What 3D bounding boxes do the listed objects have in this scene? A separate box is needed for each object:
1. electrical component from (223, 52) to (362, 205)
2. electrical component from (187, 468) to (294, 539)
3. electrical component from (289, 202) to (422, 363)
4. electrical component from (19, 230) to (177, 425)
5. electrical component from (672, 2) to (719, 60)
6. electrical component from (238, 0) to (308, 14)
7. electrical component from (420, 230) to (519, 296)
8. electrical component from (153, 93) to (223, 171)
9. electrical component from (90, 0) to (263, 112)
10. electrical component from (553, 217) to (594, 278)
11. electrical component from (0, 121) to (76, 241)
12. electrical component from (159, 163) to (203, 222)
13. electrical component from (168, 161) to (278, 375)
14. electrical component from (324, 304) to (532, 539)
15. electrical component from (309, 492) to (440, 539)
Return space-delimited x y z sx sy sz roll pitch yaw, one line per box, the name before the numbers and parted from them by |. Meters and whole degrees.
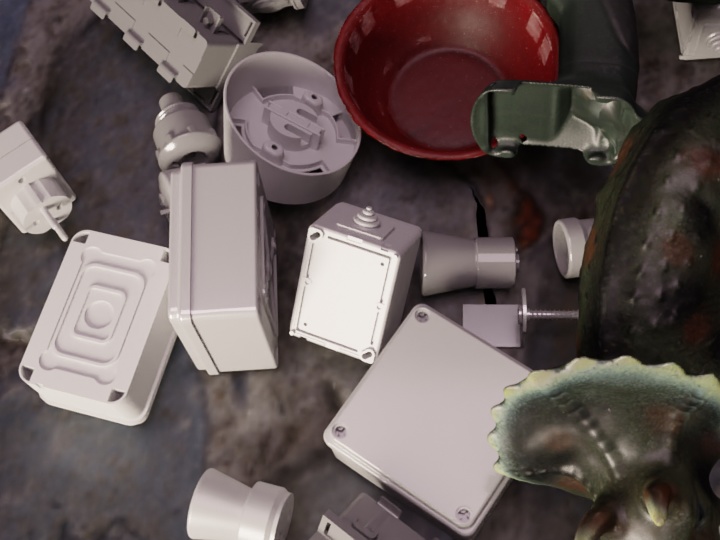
electrical component | -0.049 -0.097 0.752 0.099 0.064 0.099 7 54 -10
electrical component | -0.074 0.151 0.668 0.055 0.045 0.045 13 69 10
electrical component | 0.000 0.000 0.697 0.062 0.096 0.061 19 26 13
electrical component | -0.166 0.039 0.718 0.078 0.057 0.113 13 69 11
electrical component | 0.262 -0.197 0.774 0.061 0.061 0.096 -3 67 4
electrical component | -0.069 -0.234 0.814 0.051 0.080 0.080 -10 66 7
electrical component | 0.074 -0.005 0.723 0.065 0.044 0.044 0 67 0
electrical component | -0.130 -0.101 0.782 0.048 0.048 0.062 -22 60 -4
electrical component | -0.141 -0.186 0.801 0.121 0.063 0.078 43 119 20
electrical component | 0.157 -0.017 0.721 0.046 0.040 0.040 -8 66 -5
electrical component | -0.229 -0.052 0.758 0.047 0.065 0.076 -36 68 -10
electrical component | -0.107 -0.056 0.763 0.078 0.040 0.040 -13 65 -19
electrical component | -0.086 0.000 0.699 0.056 0.108 0.108 -4 67 1
electrical component | 0.052 0.096 0.673 0.109 0.056 0.108 32 73 17
electrical component | 0.027 0.191 0.626 0.121 0.078 0.063 35 45 18
